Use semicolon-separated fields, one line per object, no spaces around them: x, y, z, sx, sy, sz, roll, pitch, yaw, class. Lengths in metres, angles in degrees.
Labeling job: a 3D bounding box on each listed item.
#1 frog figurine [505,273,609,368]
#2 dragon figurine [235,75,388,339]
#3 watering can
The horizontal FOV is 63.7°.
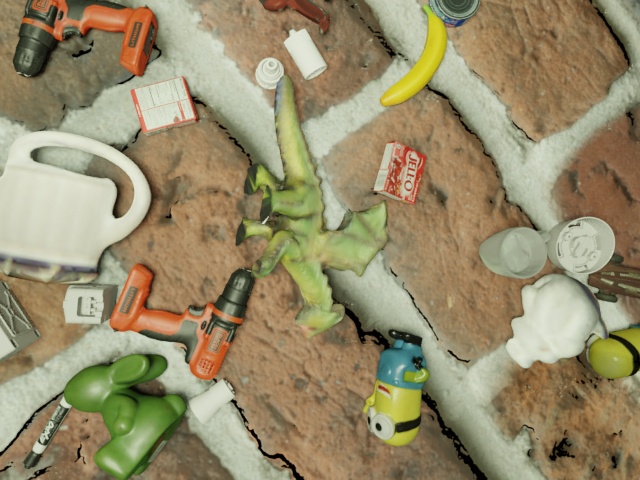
0.380;0.135;0.864;0.159;0.120;0.140;-24;59;1;frog figurine
0.003;-0.042;0.840;0.242;0.122;0.411;13;87;-25;dragon figurine
-0.433;-0.056;0.756;0.347;0.104;0.225;11;87;-9;watering can
